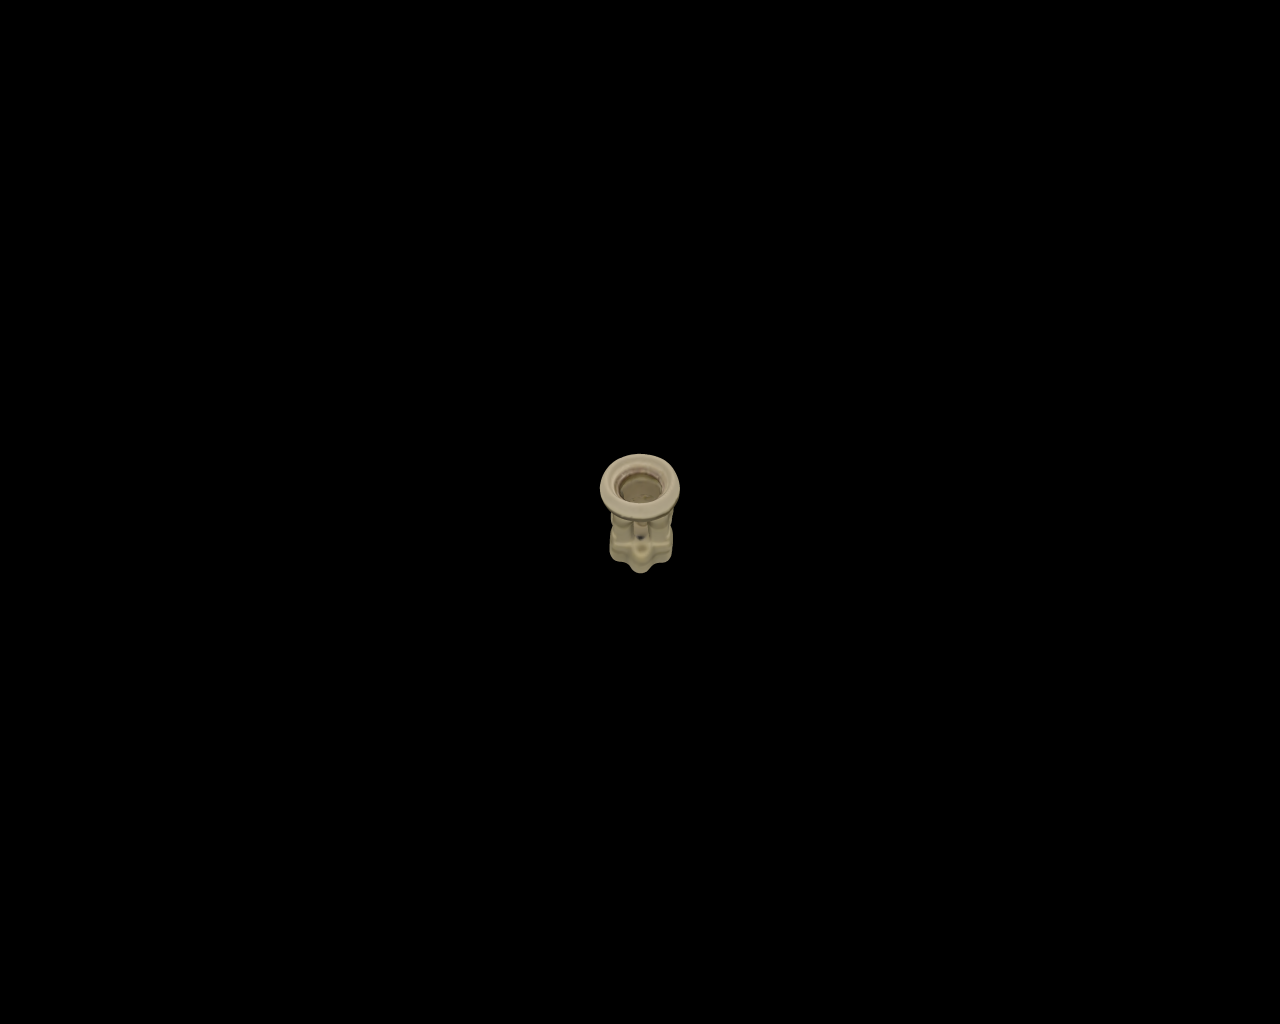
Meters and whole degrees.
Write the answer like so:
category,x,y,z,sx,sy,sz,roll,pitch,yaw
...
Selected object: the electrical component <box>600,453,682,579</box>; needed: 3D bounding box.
category,x,y,z,sx,sy,sz,roll,pitch,yaw
electrical component,0.001,-0.003,0.650,0.048,0.066,0.055,0,-39,0
